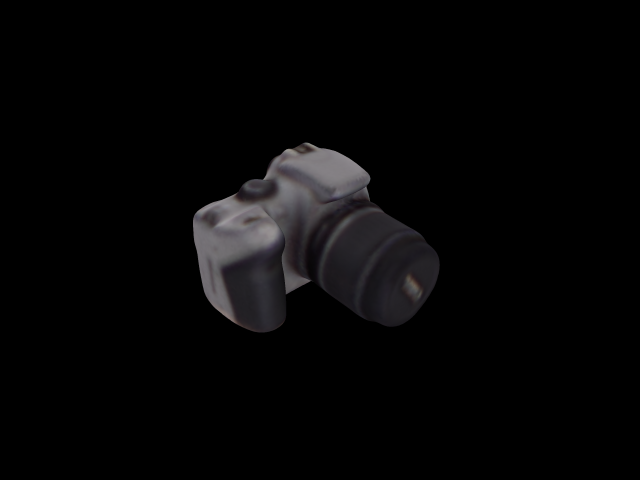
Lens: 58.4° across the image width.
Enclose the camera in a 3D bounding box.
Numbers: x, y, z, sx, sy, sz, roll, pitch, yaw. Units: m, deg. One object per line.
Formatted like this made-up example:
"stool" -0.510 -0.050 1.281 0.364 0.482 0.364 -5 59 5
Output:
"camera" 0.004 0.001 0.400 0.143 0.101 0.136 -27 44 -33
